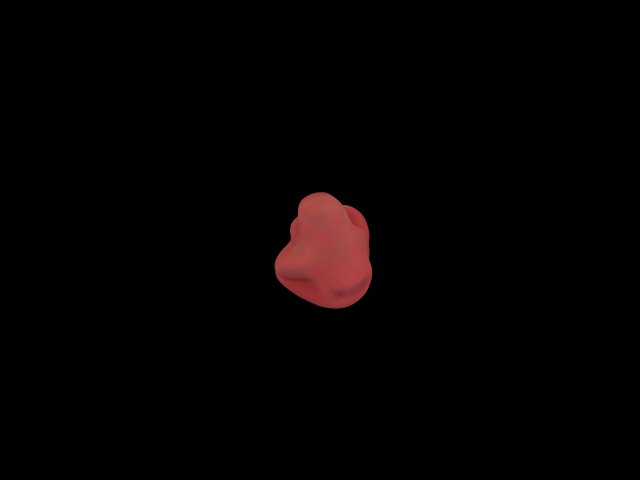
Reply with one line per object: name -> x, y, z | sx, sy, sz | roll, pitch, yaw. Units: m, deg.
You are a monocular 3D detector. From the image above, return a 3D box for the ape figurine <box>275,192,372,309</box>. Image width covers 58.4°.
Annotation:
ape figurine -> 0.004, 0.001, 0.400 | 0.078, 0.092, 0.076 | -21, 58, -13
